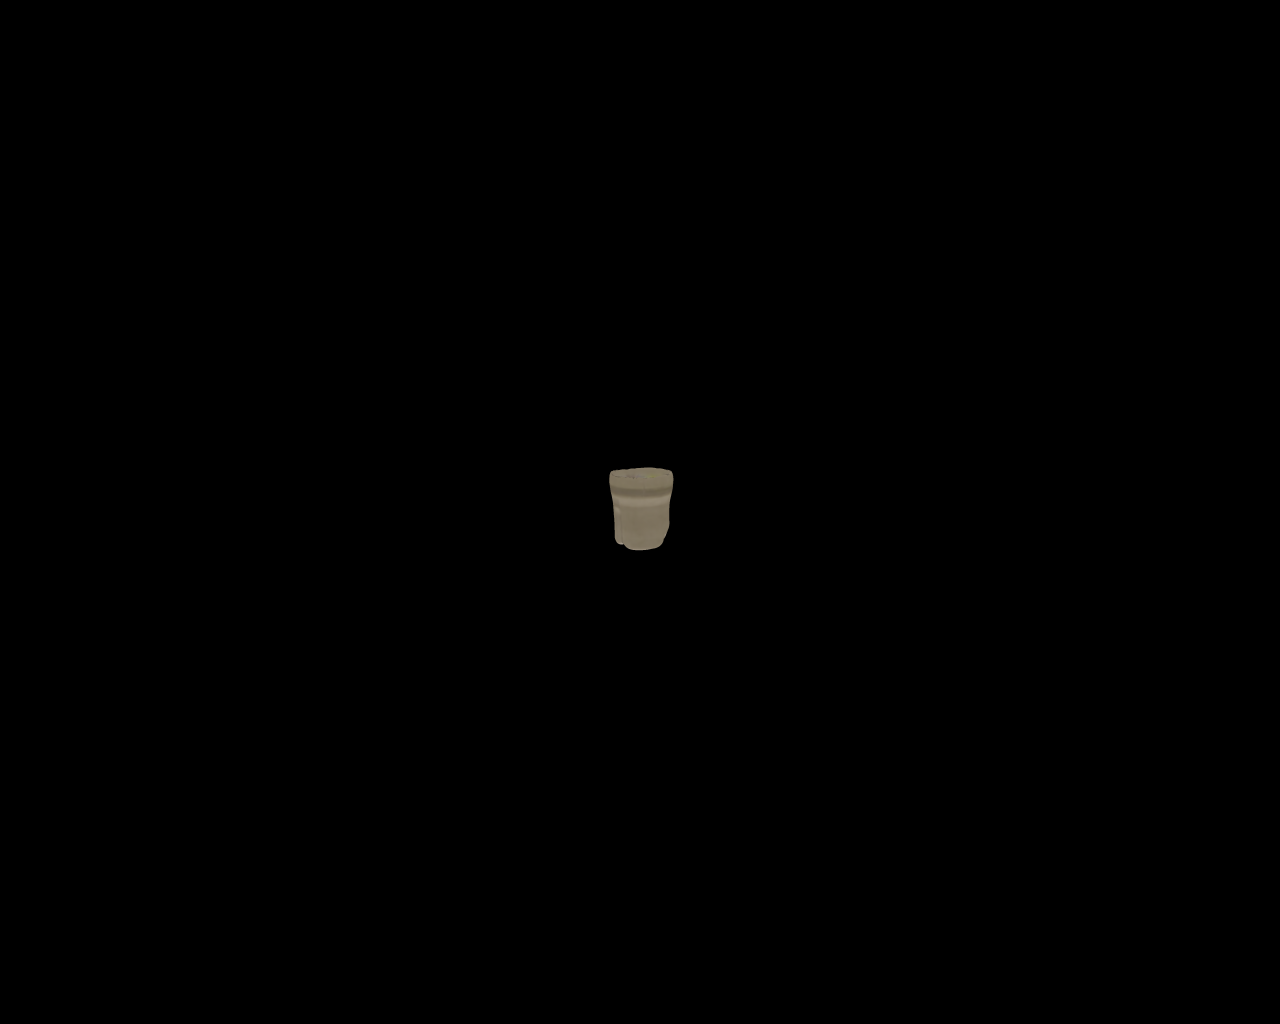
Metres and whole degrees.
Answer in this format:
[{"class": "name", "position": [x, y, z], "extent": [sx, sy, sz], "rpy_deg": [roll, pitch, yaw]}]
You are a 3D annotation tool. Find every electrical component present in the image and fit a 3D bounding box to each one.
[{"class": "electrical component", "position": [0.001, -0.003, 0.650], "extent": [0.040, 0.046, 0.040], "rpy_deg": [0, 12, 0]}]
